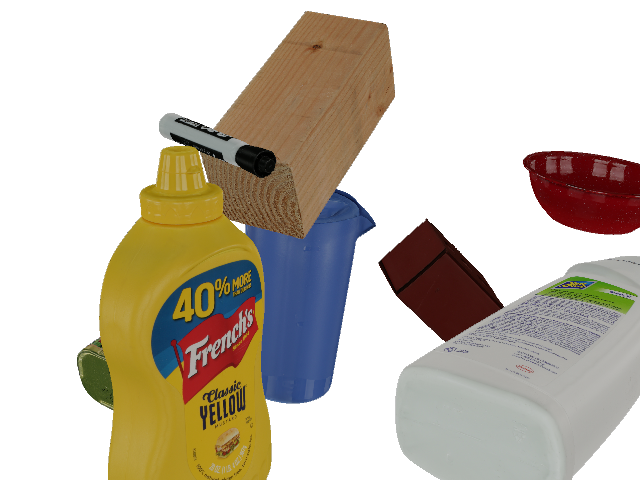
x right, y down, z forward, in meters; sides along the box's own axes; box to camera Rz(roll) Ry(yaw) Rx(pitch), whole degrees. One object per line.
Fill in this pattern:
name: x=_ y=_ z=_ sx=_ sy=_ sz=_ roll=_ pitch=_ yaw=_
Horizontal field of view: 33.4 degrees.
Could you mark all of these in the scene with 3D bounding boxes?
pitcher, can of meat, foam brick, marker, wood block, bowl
pitcher: x=-0.040 y=0.061 z=1.240 sx=0.149 sy=0.243 sz=0.144 roll=24 pitch=27 yaw=38
can of meat: x=-0.130 y=0.098 z=0.850 sx=0.102 sy=0.057 sz=0.083 roll=17 pitch=34 yaw=29
foam brick: x=0.092 y=0.034 z=0.806 sx=0.078 sy=0.051 sz=0.053 roll=43 pitch=11 yaw=-29
marker: x=-0.071 y=-0.065 z=0.725 sx=0.020 sy=0.020 sz=0.121 roll=0 pitch=17 yaw=-42
wood block: x=-0.015 y=-0.110 z=0.974 sx=0.091 sy=0.090 sz=0.205 roll=14 pitch=50 yaw=23
bowl: x=0.288 y=-0.047 z=1.118 sx=0.162 sy=0.055 sz=0.162 roll=6 pitch=20 yaw=-2

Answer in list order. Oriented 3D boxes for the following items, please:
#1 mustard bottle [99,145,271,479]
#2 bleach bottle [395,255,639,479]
mustard bottle: x=-0.068 y=0.047 z=0.544 sx=0.058 sy=0.192 sz=0.096 roll=13 pitch=21 yaw=38
bleach bottle: x=0.153 y=0.063 z=0.616 sx=0.103 sy=0.068 sz=0.250 roll=16 pitch=27 yaw=37
